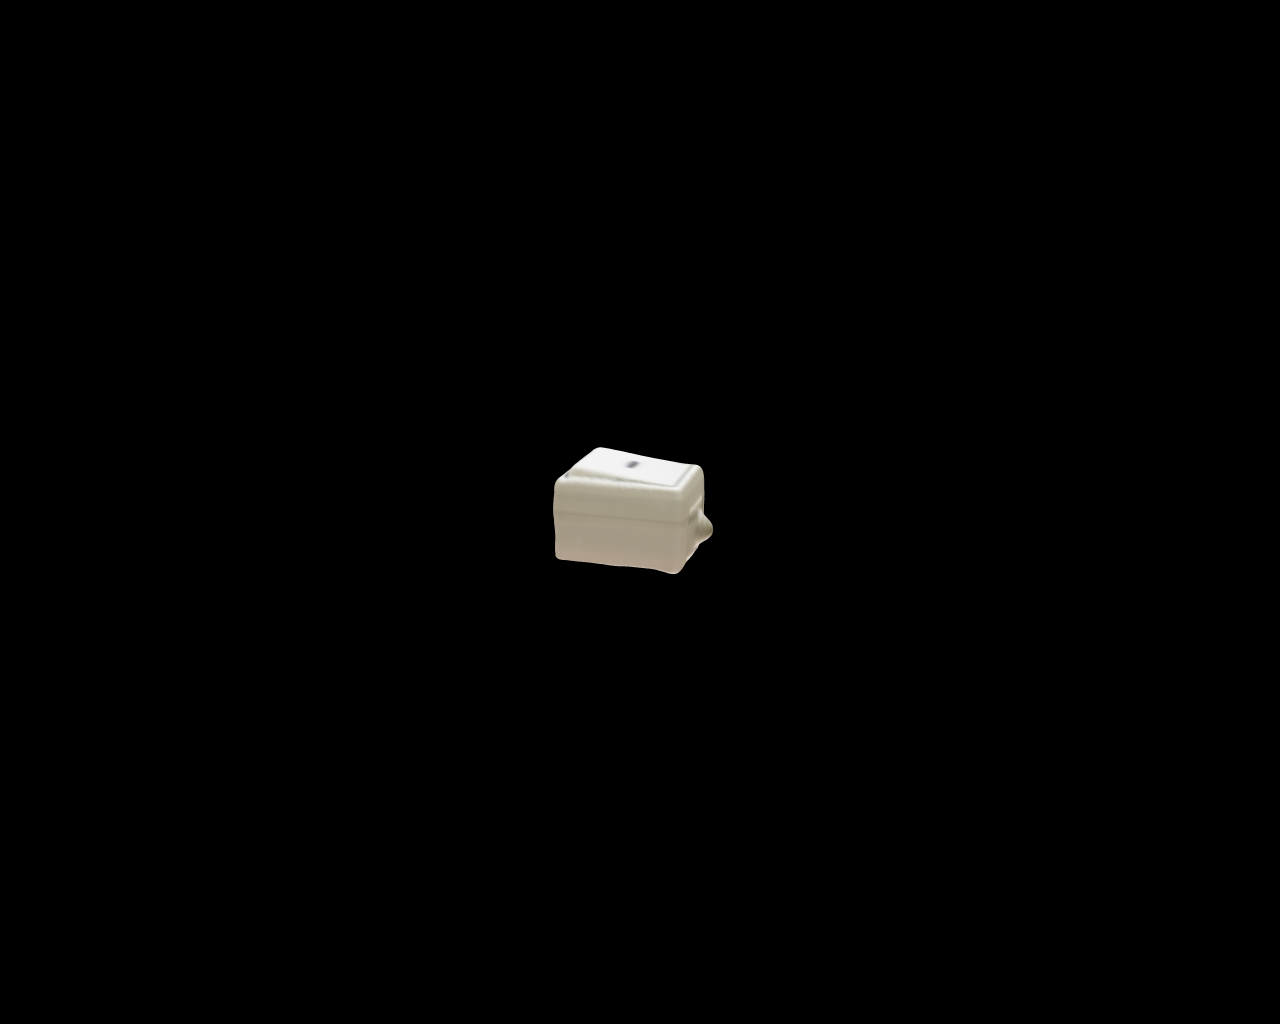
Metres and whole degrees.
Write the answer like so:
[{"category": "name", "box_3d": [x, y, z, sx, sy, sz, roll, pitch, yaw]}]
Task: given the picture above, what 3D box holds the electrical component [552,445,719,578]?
[{"category": "electrical component", "box_3d": [0.001, -0.003, 0.650, 0.096, 0.061, 0.062, 6, 20, 16]}]
